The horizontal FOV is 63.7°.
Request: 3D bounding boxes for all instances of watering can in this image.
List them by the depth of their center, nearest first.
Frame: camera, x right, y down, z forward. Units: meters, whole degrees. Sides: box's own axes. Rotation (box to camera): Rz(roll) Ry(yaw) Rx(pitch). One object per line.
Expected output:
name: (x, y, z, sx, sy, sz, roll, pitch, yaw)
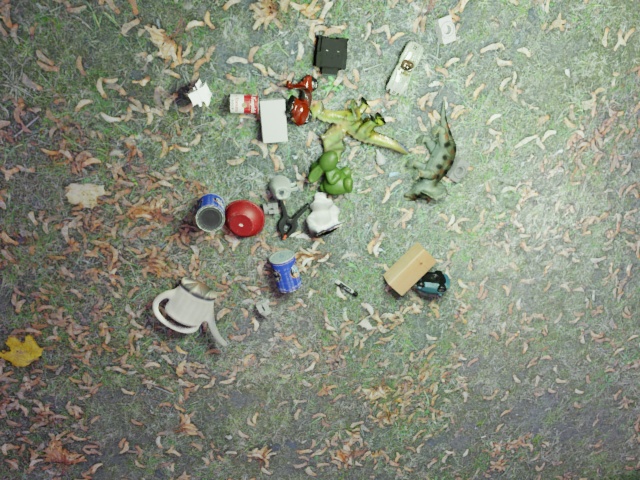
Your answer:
watering can: (-0.480, 0.281, 2.034, 0.345, 0.105, 0.222, 28, 103, -18)

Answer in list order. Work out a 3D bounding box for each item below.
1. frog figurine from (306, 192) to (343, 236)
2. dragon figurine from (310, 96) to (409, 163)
frog figurine: (0.006, -0.101, 2.009, 0.137, 0.122, 0.161, -25, 78, 8)
dragon figurine: (0.120, -0.390, 1.925, 0.240, 0.125, 0.406, -38, 112, 24)
